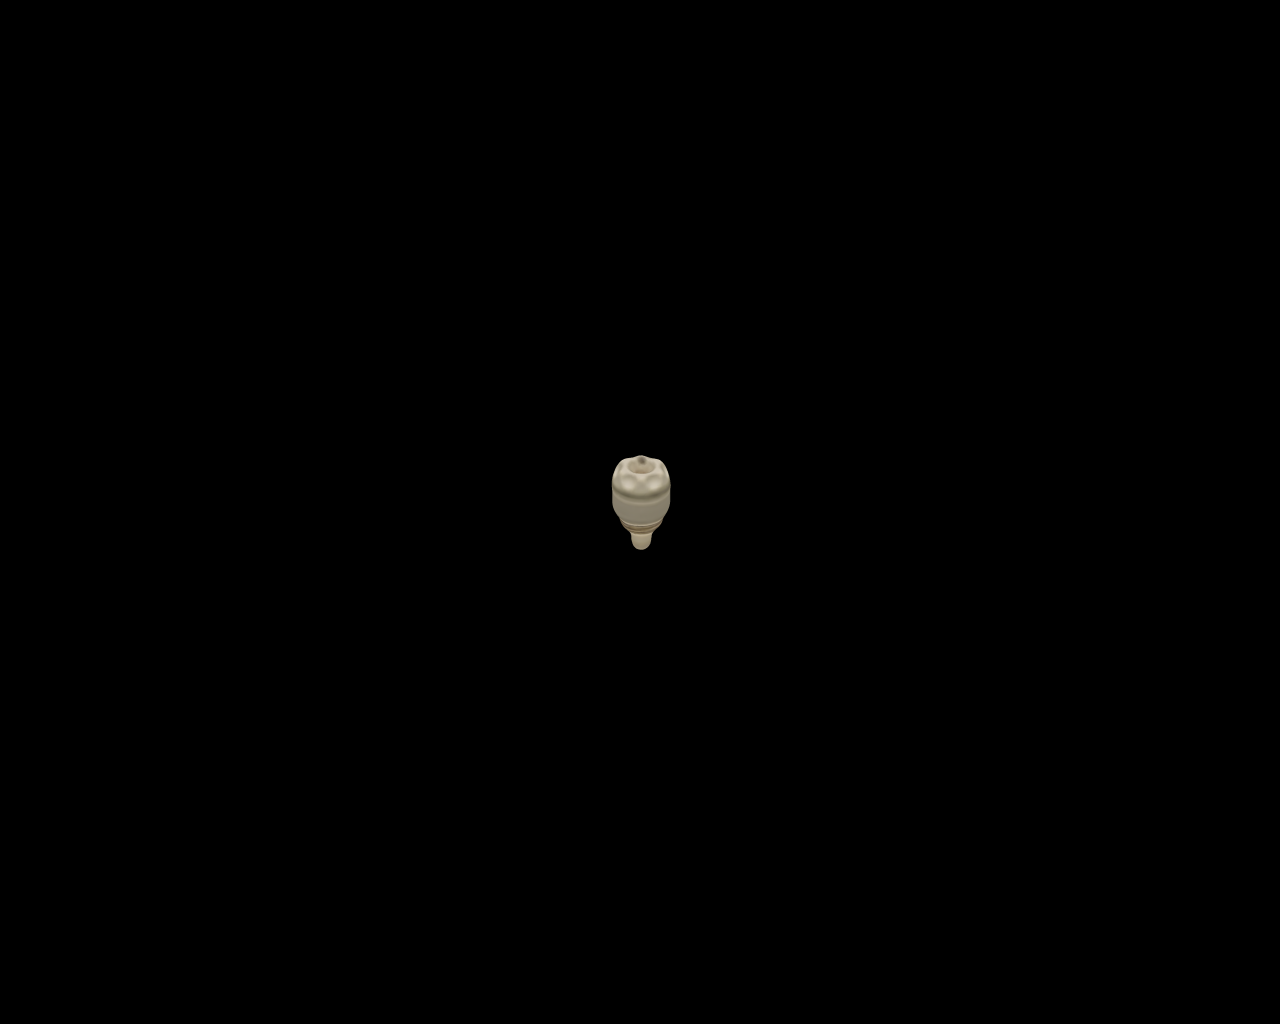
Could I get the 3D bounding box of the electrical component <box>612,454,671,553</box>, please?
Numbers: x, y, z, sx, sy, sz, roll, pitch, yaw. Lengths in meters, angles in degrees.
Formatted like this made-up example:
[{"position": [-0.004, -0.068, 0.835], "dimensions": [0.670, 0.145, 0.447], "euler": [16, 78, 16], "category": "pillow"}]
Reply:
[{"position": [0.001, -0.003, 0.650], "dimensions": [0.035, 0.061, 0.035], "euler": [0, 35, 0], "category": "electrical component"}]
